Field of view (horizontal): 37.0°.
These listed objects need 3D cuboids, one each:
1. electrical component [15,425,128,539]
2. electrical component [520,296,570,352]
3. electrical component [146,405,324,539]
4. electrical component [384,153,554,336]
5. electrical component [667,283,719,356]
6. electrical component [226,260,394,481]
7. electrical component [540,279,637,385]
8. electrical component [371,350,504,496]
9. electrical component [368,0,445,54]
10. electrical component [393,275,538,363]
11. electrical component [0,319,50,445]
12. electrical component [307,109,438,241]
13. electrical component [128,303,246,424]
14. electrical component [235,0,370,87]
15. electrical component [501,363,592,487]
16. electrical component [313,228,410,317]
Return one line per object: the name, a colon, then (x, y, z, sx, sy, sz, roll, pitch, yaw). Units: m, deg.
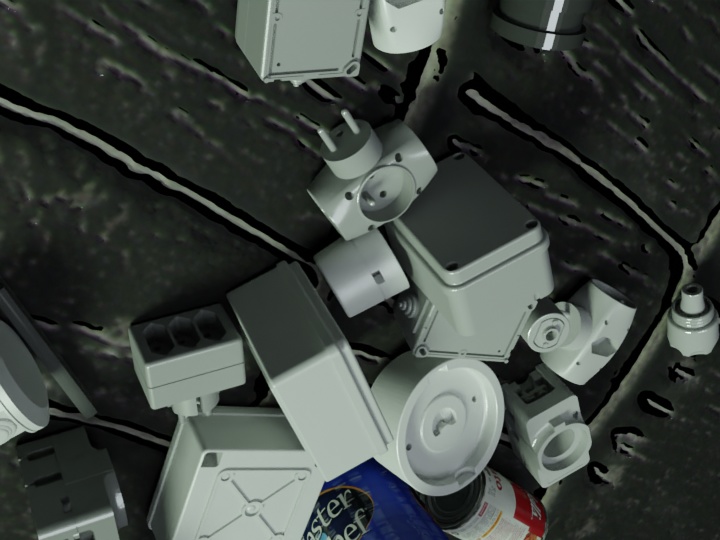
electrical component: (-0.189, 0.152, 0.713, 0.056, 0.089, 0.050, -15, 126, -19)
electrical component: (0.131, 0.033, 0.820, 0.044, 0.065, 0.044, -9, 122, -15)
electrical component: (-0.089, 0.158, 0.793, 0.109, 0.056, 0.108, 6, 117, -31)
electrical component: (0.070, -0.020, 0.724, 0.078, 0.113, 0.057, -28, 132, -10)
electrical component: (0.286, 0.040, 0.925, 0.043, 0.043, 0.062, -24, 128, -13)
electrical component: (-0.035, 0.067, 0.729, 0.056, 0.108, 0.108, -28, 129, -6)
electrical component: (0.173, 0.047, 0.865, 0.079, 0.043, 0.077, 15, 112, -44)
electrical component: (0.052, 0.112, 0.829, 0.108, 0.060, 0.108, -10, 106, -36)
electrical component: (0.039, -0.181, 0.647, 0.079, 0.043, 0.077, -23, 128, -14)
electrical component: (0.069, 0.024, 0.788, 0.096, 0.061, 0.061, 6, 123, -24)
electrical component: (-0.226, 0.068, 0.646, 0.051, 0.080, 0.080, -28, 130, -2)
electrical component: (0.000, -0.070, 0.698, 0.077, 0.044, 0.079, -38, 131, -1)
electrical component: (-0.115, 0.072, 0.728, 0.066, 0.047, 0.076, -15, 126, -19)
electrical component: (-0.035, -0.153, 0.619, 0.062, 0.061, 0.096, -9, 132, -23)
electrical component: (0.158, 0.134, 0.910, 0.050, 0.055, 0.089, -27, 129, -10)
electrical component: (0.000, 0.000, 0.739, 0.047, 0.055, 0.055, -31, 130, -2)
